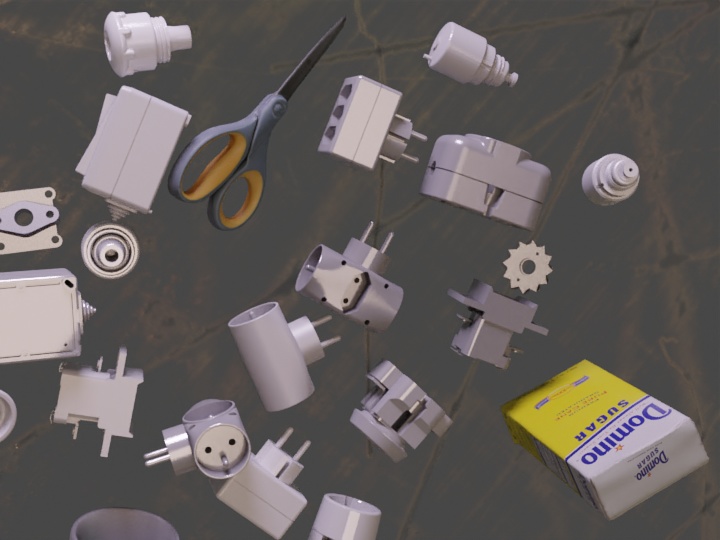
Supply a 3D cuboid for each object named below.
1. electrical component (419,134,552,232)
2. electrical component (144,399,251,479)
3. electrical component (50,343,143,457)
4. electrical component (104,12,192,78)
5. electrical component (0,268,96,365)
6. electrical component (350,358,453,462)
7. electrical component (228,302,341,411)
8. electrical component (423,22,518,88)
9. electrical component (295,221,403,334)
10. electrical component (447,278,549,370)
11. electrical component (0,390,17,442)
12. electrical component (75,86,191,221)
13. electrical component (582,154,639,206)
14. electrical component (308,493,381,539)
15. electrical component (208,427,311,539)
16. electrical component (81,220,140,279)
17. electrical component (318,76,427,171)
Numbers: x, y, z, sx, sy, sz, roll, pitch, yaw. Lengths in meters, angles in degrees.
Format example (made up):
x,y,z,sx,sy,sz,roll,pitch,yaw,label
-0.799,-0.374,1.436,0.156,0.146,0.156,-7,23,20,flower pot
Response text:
x,y,z,sx,sy,sz,roll,pitch,yaw,label
0.104,-0.074,0.880,0.095,0.054,0.059,18,92,-16,electrical component
-0.129,0.135,0.834,0.079,0.077,0.044,-17,101,-12,electrical component
-0.203,0.098,0.829,0.064,0.042,0.081,11,93,-14,electrical component
-0.158,-0.171,0.806,0.062,0.048,0.048,-11,100,-20,electrical component
-0.248,0.033,0.803,0.096,0.061,0.061,-5,98,-22,electrical component
0.029,0.120,0.884,0.078,0.058,0.057,44,82,-15,electrical component
-0.054,0.062,0.862,0.079,0.043,0.077,-25,102,-10,electrical component
0.092,-0.170,0.872,0.078,0.040,0.040,22,91,-16,electrical component
0.000,0.000,0.868,0.077,0.043,0.079,29,89,-16,electrical component
0.111,0.047,0.904,0.081,0.042,0.063,21,93,-15,electrical component
-0.285,0.100,0.795,0.044,0.065,0.044,-8,105,-32,electrical component
-0.174,-0.085,0.803,0.061,0.062,0.096,22,91,-16,electrical component
0.214,-0.077,0.900,0.040,0.078,0.040,0,86,-5,electrical component
-0.012,0.215,0.887,0.055,0.055,0.047,17,89,-16,electrical component
-0.071,0.163,0.868,0.066,0.047,0.076,39,85,-17,electrical component
-0.187,-0.014,0.808,0.043,0.062,0.043,-2,98,-14,electrical component
0.016,-0.109,0.857,0.077,0.047,0.065,21,91,-16,electrical component
